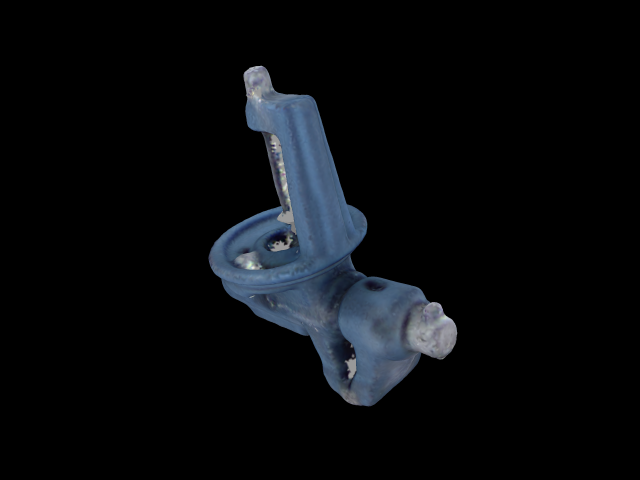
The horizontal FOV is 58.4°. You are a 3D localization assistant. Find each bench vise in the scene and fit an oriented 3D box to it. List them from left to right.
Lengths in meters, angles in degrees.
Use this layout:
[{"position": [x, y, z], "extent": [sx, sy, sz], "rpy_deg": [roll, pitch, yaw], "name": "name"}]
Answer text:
[{"position": [0.009, -0.005, 0.409], "extent": [0.207, 0.220, 0.122], "rpy_deg": [16, 40, 20], "name": "bench vise"}]
